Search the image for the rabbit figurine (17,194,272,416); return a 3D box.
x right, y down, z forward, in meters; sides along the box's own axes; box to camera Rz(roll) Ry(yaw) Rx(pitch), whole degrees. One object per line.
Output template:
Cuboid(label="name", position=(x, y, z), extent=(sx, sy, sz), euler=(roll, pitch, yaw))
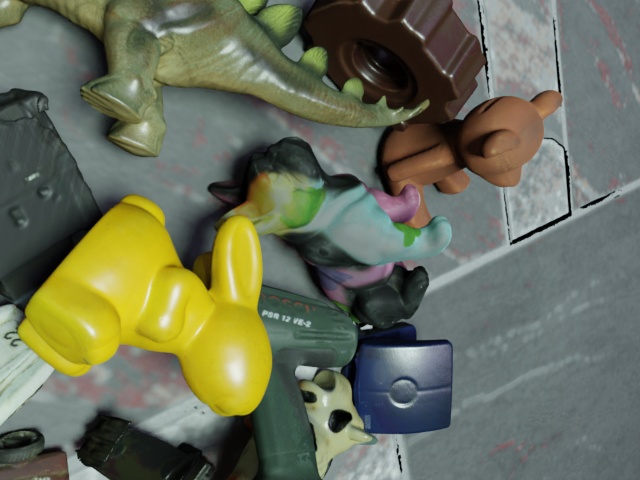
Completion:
Cuboid(label="rabbit figurine", position=(-0.107, 0.056, 0.404), extent=(0.173, 0.122, 0.162), euler=(38, 46, -9))

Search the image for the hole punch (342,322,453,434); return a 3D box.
Cuboid(label="hole punch", position=(0.090, 0.163, 0.624), extent=(0.116, 0.092, 0.142), euler=(-6, 103, -30))

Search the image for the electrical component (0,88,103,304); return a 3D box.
Cuboid(label="electrical component", position=(-0.226, -0.024, 0.378), extent=(0.115, 0.058, 0.134), euler=(-43, 137, -35))

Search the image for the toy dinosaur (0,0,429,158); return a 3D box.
Cuboid(label="toy dinosaur", position=(-0.121, -0.171, 0.404), extent=(0.471, 0.105, 0.198), euler=(28, 77, -21))

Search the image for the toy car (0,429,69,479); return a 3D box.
Cuboid(label="toy car", position=(-0.291, 0.205, 0.390), extent=(0.202, 0.053, 0.089), euler=(-4, 95, -33))

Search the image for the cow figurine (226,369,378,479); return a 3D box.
Cuboid(label="cow figurine", position=(-0.022, 0.220, 0.547), extent=(0.127, 0.085, 0.195), euler=(43, 58, -21))

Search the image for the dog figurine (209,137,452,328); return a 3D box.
Cuboid(label="dog figurine", position=(-0.001, -0.002, 0.528), extent=(0.219, 0.109, 0.191), euler=(7, 124, -18))

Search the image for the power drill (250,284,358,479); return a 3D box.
Cuboid(label="power drill", position=(-0.069, 0.130, 0.469), extent=(0.232, 0.086, 0.207), euler=(8, 51, -27))

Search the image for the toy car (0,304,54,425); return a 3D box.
Cuboid(label="toy car", position=(-0.274, 0.127, 0.360), extent=(0.073, 0.056, 0.202), euler=(48, 52, -6))

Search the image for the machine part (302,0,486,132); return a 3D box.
Cuboid(label="machine part", position=(0.066, -0.179, 0.518), extent=(0.179, 0.179, 0.056), euler=(41, 75, -31))

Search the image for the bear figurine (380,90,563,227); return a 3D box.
Cuboid(label="bear figurine", position=(0.160, -0.084, 0.575), extent=(0.120, 0.196, 0.131), euler=(-43, 118, -26))

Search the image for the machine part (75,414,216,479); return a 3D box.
Cuboid(label="machine part", position=(-0.156, 0.206, 0.484), extent=(0.084, 0.039, 0.138), euler=(-45, 129, -17))
